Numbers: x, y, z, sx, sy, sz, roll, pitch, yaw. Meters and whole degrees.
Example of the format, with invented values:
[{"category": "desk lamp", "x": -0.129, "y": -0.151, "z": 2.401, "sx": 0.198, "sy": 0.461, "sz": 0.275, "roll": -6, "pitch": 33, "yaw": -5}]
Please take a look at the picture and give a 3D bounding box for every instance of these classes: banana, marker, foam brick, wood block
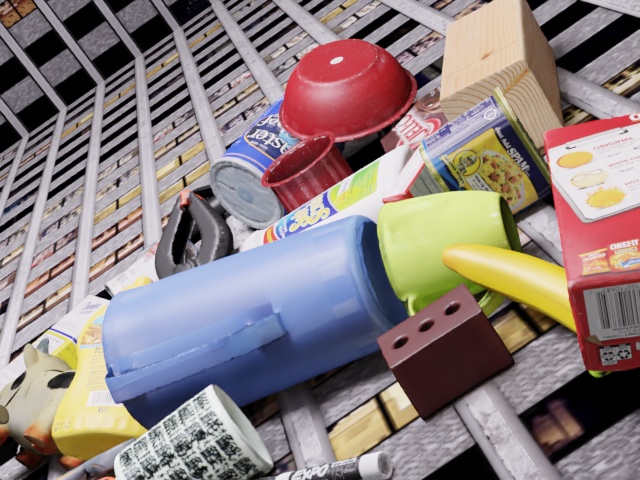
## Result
[{"category": "banana", "x": 0.157, "y": 0.039, "z": 0.718, "sx": 0.198, "sy": 0.069, "sz": 0.037, "roll": 38, "pitch": 117, "yaw": 60}, {"category": "marker", "x": -0.003, "y": 0.169, "z": 0.751, "sx": 0.121, "sy": 0.020, "sz": 0.020, "roll": -20, "pitch": 26, "yaw": 34}, {"category": "foam brick", "x": 0.088, "y": 0.079, "z": 0.758, "sx": 0.078, "sy": 0.051, "sz": 0.053, "roll": -34, "pitch": 21, "yaw": 5}, {"category": "wood block", "x": 0.181, "y": -0.164, "z": 1.071, "sx": 0.091, "sy": 0.090, "sz": 0.206, "roll": -25, "pitch": 24, "yaw": 22}]

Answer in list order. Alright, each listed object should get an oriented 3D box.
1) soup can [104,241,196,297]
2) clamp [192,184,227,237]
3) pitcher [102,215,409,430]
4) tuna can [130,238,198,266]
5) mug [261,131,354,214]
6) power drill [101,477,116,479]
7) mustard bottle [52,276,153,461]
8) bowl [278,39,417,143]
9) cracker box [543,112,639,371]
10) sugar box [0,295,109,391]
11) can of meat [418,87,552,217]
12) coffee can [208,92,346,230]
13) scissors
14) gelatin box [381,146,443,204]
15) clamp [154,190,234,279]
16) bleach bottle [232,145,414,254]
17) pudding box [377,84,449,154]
[{"category": "soup can", "x": -0.185, "y": 0.045, "z": 1.211, "sx": 0.102, "sy": 0.068, "sz": 0.069, "roll": -39, "pitch": 22, "yaw": -9}, {"category": "clamp", "x": -0.112, "y": -0.066, "z": 1.373, "sx": 0.171, "sy": 0.039, "sz": 0.120, "roll": -28, "pitch": 28, "yaw": 11}, {"category": "pitcher", "x": -0.054, "y": 0.071, "z": 0.879, "sx": 0.243, "sy": 0.145, "sz": 0.149, "roll": -22, "pitch": 47, "yaw": 23}, {"category": "tuna can", "x": -0.190, "y": 0.028, "z": 1.299, "sx": 0.086, "sy": 0.033, "sz": 0.086, "roll": -30, "pitch": 22, "yaw": 14}, {"category": "mug", "x": -0.007, "y": -0.057, "z": 1.138, "sx": 0.093, "sy": 0.081, "sz": 0.117, "roll": -41, "pitch": 22, "yaw": -12}, {"category": "power drill", "x": -0.197, "y": 0.272, "z": 0.778, "sx": 0.184, "sy": 0.057, "sz": 0.187, "roll": -28, "pitch": 25, "yaw": 10}, {"category": "mustard bottle", "x": -0.181, "y": 0.111, "z": 0.994, "sx": 0.096, "sy": 0.058, "sz": 0.191, "roll": -1, "pitch": 48, "yaw": 8}, {"category": "bowl", "x": 0.025, "y": -0.177, "z": 1.190, "sx": 0.162, "sy": 0.055, "sz": 0.162, "roll": -11, "pitch": 39, "yaw": 9}, {"category": "cracker box", "x": 0.232, "y": -0.013, "z": 0.663, "sx": 0.164, "sy": 0.072, "sz": 0.213, "roll": -10, "pitch": 27, "yaw": 13}, {"category": "sugar box", "x": -0.305, "y": 0.138, "z": 1.229, "sx": 0.176, "sy": 0.048, "sz": 0.093, "roll": -40, "pitch": 22, "yaw": -21}, {"category": "can of meat", "x": 0.143, "y": -0.063, "z": 0.904, "sx": 0.084, "sy": 0.102, "sz": 0.057, "roll": -33, "pitch": 23, "yaw": 13}, {"category": "coffee can", "x": -0.048, "y": -0.094, "z": 1.249, "sx": 0.103, "sy": 0.102, "sz": 0.140, "roll": -9, "pitch": 34, "yaw": 49}, {"category": "scissors", "x": -0.218, "y": 0.207, "z": 0.897, "sx": 0.096, "sy": 0.016, "sz": 0.202, "roll": -23, "pitch": -8, "yaw": -45}, {"category": "gelatin box", "x": 0.100, "y": -0.036, "z": 0.948, "sx": 0.030, "sy": 0.073, "sz": 0.089, "roll": -16, "pitch": 29, "yaw": 42}, {"category": "clamp", "x": -0.117, "y": 0.040, "z": 1.062, "sx": 0.165, "sy": 0.036, "sz": 0.210, "roll": -16, "pitch": 58, "yaw": 31}, {"category": "bleach bottle", "x": -0.007, "y": 0.001, "z": 1.049, "sx": 0.251, "sy": 0.068, "sz": 0.102, "roll": -28, "pitch": 25, "yaw": 26}, {"category": "pudding box", "x": 0.112, "y": -0.113, "z": 1.137, "sx": 0.090, "sy": 0.039, "sz": 0.113, "roll": -33, "pitch": 21, "yaw": 9}]
